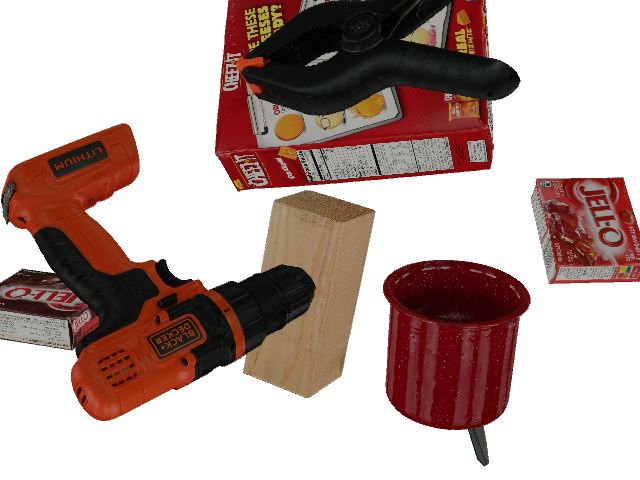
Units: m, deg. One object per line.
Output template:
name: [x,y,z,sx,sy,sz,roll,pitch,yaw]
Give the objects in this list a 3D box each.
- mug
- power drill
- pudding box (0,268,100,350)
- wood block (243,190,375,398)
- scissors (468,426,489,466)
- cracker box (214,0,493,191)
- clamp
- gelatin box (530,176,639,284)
mug: [0.087,0.063,0.702,0.093,0.081,0.117,6,25,9]
power drill: [-0.117,0.011,0.736,0.184,0.188,0.057,-26,-20,-31]
pudding box: [-0.260,0.064,1.012,0.114,0.039,0.090,4,20,19]
wood block: [-0.014,0.058,1.206,0.090,0.206,0.090,18,18,22]
scissors: [0.110,0.114,0.979,0.096,0.016,0.201,8,45,3]
cracker box: [0.030,-0.130,0.871,0.214,0.164,0.072,-5,-29,12]
clamp: [0.035,-0.108,0.619,0.172,0.120,0.039,-21,-45,15]
gelatin box: [0.211,-0.009,0.843,0.073,0.089,0.030,-1,-36,-3]
